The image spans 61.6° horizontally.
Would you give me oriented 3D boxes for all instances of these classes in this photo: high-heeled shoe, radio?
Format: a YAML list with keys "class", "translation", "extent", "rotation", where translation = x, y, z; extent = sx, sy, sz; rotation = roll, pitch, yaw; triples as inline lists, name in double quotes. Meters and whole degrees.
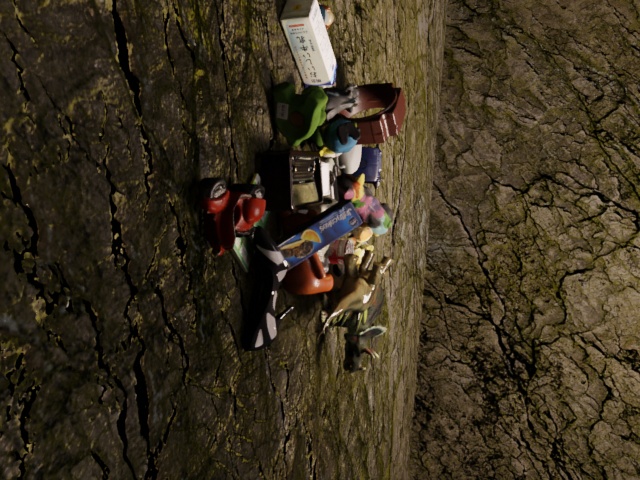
- class: "high-heeled shoe"
  translation: [-0.133, 0.104, 1.096]
  extent: [0.145, 0.086, 0.248]
  rotation: [-35, 120, -31]
- class: "radio"
  translation: [-0.058, -0.137, 1.216]
  extent: [0.229, 0.073, 0.131]
  rotation: [-25, 114, -72]

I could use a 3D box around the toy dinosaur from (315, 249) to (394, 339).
- class: "toy dinosaur"
  translation: [0.099, 0.138, 1.401]
  extent: [0.471, 0.105, 0.198]
  rotation: [-11, 117, -65]

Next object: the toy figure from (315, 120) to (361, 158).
- class: "toy figure"
  translation: [0.041, -0.252, 1.312]
  extent: [0.180, 0.082, 0.089]
  rotation: [172, -78, -74]

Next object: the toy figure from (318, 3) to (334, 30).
- class: "toy figure"
  translation: [0.000, -0.564, 1.366]
  extent: [0.064, 0.058, 0.154]
  rotation: [-53, 177, 27]

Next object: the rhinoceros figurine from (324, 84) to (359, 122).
- class: "rhinoceros figurine"
  translation: [0.038, -0.366, 1.412]
  extent: [0.190, 0.112, 0.073]
  rotation: [-44, 132, -50]

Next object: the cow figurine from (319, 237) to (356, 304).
- class: "cow figurine"
  translation: [0.053, 0.090, 1.535]
  extent: [0.127, 0.086, 0.194]
  rotation: [-1, 85, -52]

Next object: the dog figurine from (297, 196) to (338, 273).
- class: "dog figurine"
  translation: [-0.007, -0.004, 1.388]
  extent: [0.172, 0.121, 0.190]
  rotation: [-47, 150, -56]

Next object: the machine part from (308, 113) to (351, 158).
- class: "machine part"
  translation: [0.027, -0.276, 1.436]
  extent: [0.139, 0.039, 0.084]
  rotation: [-44, 137, -15]

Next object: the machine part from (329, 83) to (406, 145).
- class: "machine part"
  translation: [0.136, -0.364, 1.540]
  extent: [0.087, 0.201, 0.201]
  rotation: [68, 32, -43]

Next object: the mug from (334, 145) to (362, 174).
- class: "mug"
  translation: [0.079, -0.245, 1.587]
  extent: [0.109, 0.081, 0.107]
  rotation: [-52, 146, -40]

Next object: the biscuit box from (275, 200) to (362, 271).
- class: "biscuit box"
  translation: [-0.010, -0.012, 1.161]
  extent: [0.059, 0.203, 0.063]
  rotation: [59, -9, -12]

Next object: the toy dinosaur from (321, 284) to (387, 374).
- class: "toy dinosaur"
  translation: [0.127, 0.191, 1.607]
  extent: [0.131, 0.192, 0.405]
  rotation: [75, 28, -44]

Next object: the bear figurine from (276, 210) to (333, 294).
- class: "bear figurine"
  translation: [-0.041, 0.026, 1.254]
  extent: [0.132, 0.120, 0.195]
  rotation: [2, 85, -73]

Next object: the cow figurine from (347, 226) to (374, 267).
- class: "cow figurine"
  translation: [0.111, 0.010, 1.631]
  extent: [0.098, 0.068, 0.167]
  rotation: [59, -35, 41]

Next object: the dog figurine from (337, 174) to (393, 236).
- class: "dog figurine"
  translation: [0.131, -0.114, 1.615]
  extent: [0.108, 0.192, 0.219]
  rotation: [-48, 161, -5]

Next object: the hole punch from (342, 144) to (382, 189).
- class: "hole punch"
  translation: [0.129, -0.234, 1.675]
  extent: [0.092, 0.116, 0.142]
  rotation: [9, 84, -61]

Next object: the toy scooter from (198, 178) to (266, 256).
- class: "toy scooter"
  translation: [-0.160, -0.040, 0.978]
  extent: [0.184, 0.075, 0.135]
  rotation: [-2, 94, -66]

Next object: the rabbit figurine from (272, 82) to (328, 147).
- class: "rabbit figurine"
  translation: [-0.025, -0.292, 1.240]
  extent: [0.170, 0.121, 0.158]
  rotation: [-57, 150, -54]

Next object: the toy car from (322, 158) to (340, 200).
- class: "toy car"
  translation: [0.028, -0.130, 1.495]
  extent: [0.073, 0.056, 0.201]
  rotation: [-65, 152, -57]
